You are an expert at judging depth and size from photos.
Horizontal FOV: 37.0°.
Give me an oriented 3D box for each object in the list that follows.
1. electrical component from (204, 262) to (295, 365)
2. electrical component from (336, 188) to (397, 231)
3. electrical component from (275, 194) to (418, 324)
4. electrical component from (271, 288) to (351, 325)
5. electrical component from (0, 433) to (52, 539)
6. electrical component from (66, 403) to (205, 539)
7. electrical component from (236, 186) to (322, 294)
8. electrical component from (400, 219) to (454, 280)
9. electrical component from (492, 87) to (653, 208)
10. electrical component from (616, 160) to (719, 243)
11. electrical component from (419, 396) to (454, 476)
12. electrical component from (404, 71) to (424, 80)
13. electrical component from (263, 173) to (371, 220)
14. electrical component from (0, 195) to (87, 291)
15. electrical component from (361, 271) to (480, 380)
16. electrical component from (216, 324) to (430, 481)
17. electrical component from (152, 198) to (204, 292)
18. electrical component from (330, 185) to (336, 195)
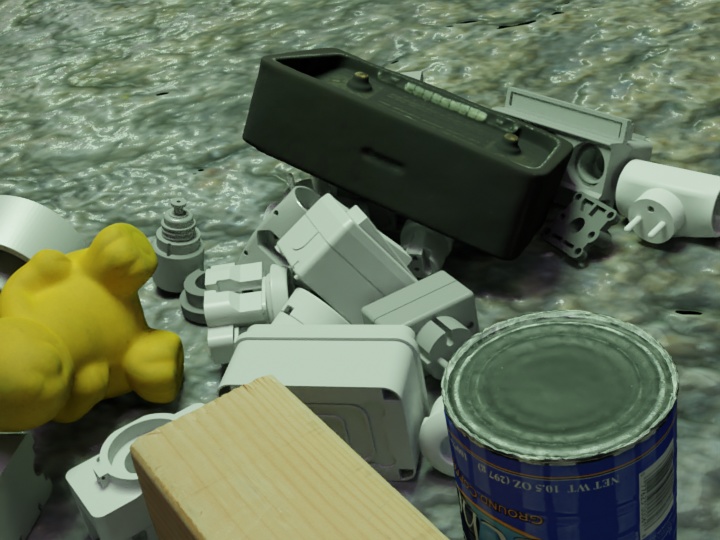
[{"bbox_3d":[-0.074,0.027,0.752,0.057,0.058,0.078,-8,45,3],"label":"electrical component"},{"bbox_3d":[0.007,-0.063,0.881,0.066,0.048,0.055,-5,41,8],"label":"electrical component"},{"bbox_3d":[0.000,0.000,0.740,0.061,0.096,0.061,-45,28,4],"label":"electrical component"},{"bbox_3d":[-0.034,0.047,0.704,0.055,0.055,0.047,28,75,45],"label":"electrical component"},{"bbox_3d":[-0.229,0.141,0.626,0.056,0.050,0.089,-2,33,13],"label":"electrical component"},{"bbox_3d":[-0.115,0.121,0.619,0.089,0.055,0.050,-27,36,-24],"label":"electrical component"},{"bbox_3d":[-0.040,-0.007,0.791,0.079,0.077,0.043,43,24,8],"label":"electrical component"},{"bbox_3d":[0.047,-0.014,0.800,0.040,0.040,0.046,1,40,18],"label":"electrical component"},{"bbox_3d":[0.168,-0.096,0.866,0.063,0.078,0.121,-8,24,-40],"label":"electrical component"},{"bbox_3d":[0.224,-0.045,0.790,0.077,0.044,0.079,18,42,38],"label":"electrical component"},{"bbox_3d":[0.063,0.088,0.632,0.048,0.048,0.062,0,27,16],"label":"electrical component"},{"bbox_3d":[0.029,-0.143,0.995,0.056,0.050,0.089,-3,33,11],"label":"electrical component"},{"bbox_3d":[-0.037,-0.044,0.832,0.077,0.079,0.043,0,43,17],"label":"electrical component"},{"bbox_3d":[-0.262,0.005,0.800,0.108,0.108,0.060,-1,39,14],"label":"electrical component"},{"bbox_3d":[0.050,0.046,0.695,0.066,0.047,0.077,-25,34,-18],"label":"electrical component"},{"bbox_3d":[-0.019,0.077,0.640,0.113,0.078,0.057,-1,36,15],"label":"electrical component"},{"bbox_3d":[-0.141,-0.019,0.831,0.040,0.078,0.040,5,33,-3],"label":"electrical component"},{"bbox_3d":[0.030,-0.110,0.922,0.138,0.073,0.052,-8,32,3],"label":"electrical component"}]
